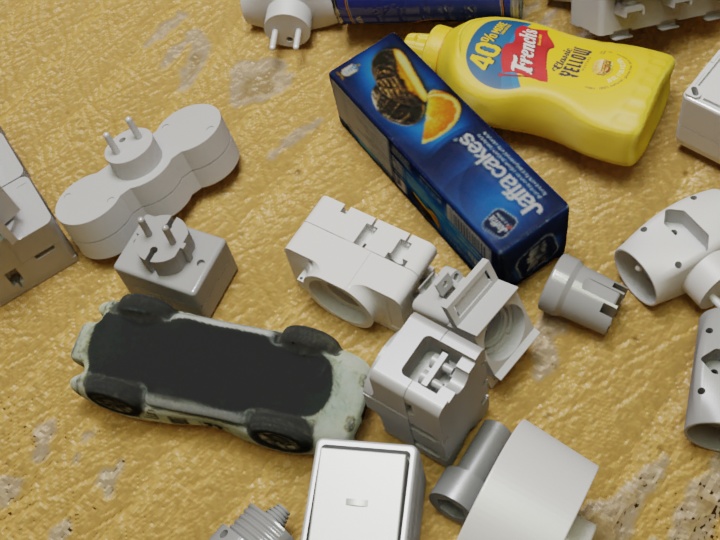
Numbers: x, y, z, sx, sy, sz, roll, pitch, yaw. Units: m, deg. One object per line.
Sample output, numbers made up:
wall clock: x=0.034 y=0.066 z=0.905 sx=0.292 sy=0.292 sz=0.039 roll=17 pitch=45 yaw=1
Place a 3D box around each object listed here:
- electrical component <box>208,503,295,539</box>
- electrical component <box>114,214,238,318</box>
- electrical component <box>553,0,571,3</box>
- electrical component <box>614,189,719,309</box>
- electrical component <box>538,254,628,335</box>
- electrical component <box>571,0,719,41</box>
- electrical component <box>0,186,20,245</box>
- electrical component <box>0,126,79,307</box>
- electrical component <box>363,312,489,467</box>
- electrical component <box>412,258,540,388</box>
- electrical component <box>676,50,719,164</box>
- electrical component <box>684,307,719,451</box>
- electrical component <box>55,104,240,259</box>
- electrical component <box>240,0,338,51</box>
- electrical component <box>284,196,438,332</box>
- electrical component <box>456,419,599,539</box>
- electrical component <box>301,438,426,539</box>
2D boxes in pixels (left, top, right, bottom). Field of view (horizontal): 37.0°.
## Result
electrical component: x=-0.071 y=0.171 z=0.631 sx=0.043 sy=0.043 sz=0.081 roll=34 pitch=70 yaw=25
electrical component: x=-0.129 y=-0.012 z=0.728 sx=0.066 sy=0.076 sz=0.047 roll=18 pitch=64 yaw=18
electrical component: x=0.168 y=-0.224 z=0.829 sx=0.046 sy=0.040 sz=0.040 roll=11 pitch=62 yaw=22
electrical component: x=0.218 y=-0.002 z=0.686 sx=0.077 sy=0.043 sz=0.079 roll=-31 pitch=60 yaw=-10
electrical component: x=0.144 y=0.017 z=0.691 sx=0.046 sy=0.040 sz=0.040 roll=26 pitch=67 yaw=15
electrical component: x=0.214 y=-0.211 z=0.778 sx=0.121 sy=0.063 sz=0.078 roll=-15 pitch=31 yaw=-18
electrical component: x=-0.271 y=-0.041 z=0.714 sx=0.081 sy=0.042 sz=0.064 roll=37 pitch=73 yaw=27
electrical component: x=-0.285 y=-0.051 z=0.785 sx=0.089 sy=0.061 sz=0.150 roll=-32 pitch=60 yaw=-10
electrical component: x=0.040 y=0.071 z=0.644 sx=0.056 sy=0.089 sz=0.050 roll=28 pitch=68 yaw=22
electrical component: x=0.071 y=0.030 z=0.677 sx=0.042 sy=0.081 sz=0.064 roll=-46 pitch=41 yaw=-18
electrical component: x=0.271 y=-0.099 z=0.725 sx=0.096 sy=0.061 sz=0.061 roll=33 pitch=69 yaw=24
electrical component: x=0.239 y=0.069 z=0.641 sx=0.079 sy=0.043 sz=0.077 roll=10 pitch=62 yaw=14
electrical component: x=-0.157 y=-0.076 z=0.766 sx=0.138 sy=0.073 sz=0.052 roll=-38 pitch=46 yaw=-14
electrical component: x=-0.055 y=-0.204 z=0.849 sx=0.077 sy=0.044 sz=0.079 roll=1 pitch=60 yaw=10
electrical component: x=0.000 y=0.000 z=0.716 sx=0.089 sy=0.050 sz=0.055 roll=25 pitch=67 yaw=22
electrical component: x=0.093 y=0.143 z=0.586 sx=0.060 sy=0.108 sz=0.108 roll=26 pitch=67 yaw=15
electrical component: x=0.001 y=0.150 z=0.621 sx=0.062 sy=0.061 sz=0.096 roll=3 pitch=60 yaw=11
